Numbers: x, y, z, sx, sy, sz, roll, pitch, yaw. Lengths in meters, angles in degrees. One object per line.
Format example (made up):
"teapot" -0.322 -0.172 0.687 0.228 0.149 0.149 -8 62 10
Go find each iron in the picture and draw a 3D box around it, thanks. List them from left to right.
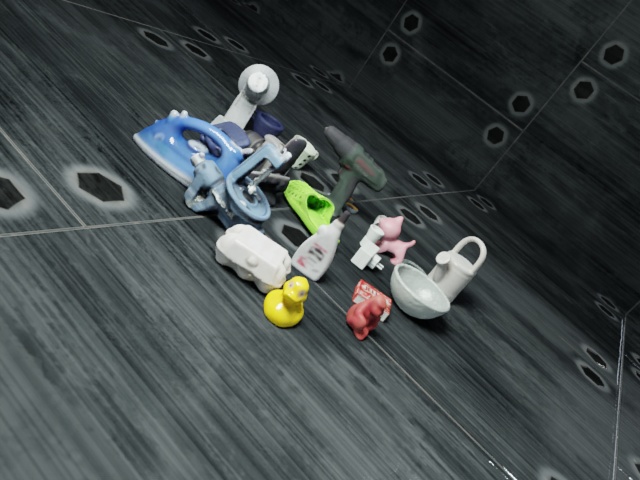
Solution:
"iron" -0.278 -0.208 1.271 0.258 0.141 0.118 34 23 -6

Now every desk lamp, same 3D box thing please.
"desk lamp" -0.206 -0.397 1.643 0.118 0.213 0.203 31 23 -11

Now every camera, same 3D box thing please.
"camera" -0.149 -0.248 1.583 0.136 0.100 0.143 43 24 16

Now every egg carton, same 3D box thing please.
"egg carton" -0.127 0.034 1.107 0.150 0.069 0.107 34 23 -5

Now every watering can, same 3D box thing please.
"watering can" 0.380 0.075 1.584 0.100 0.194 0.173 45 24 20

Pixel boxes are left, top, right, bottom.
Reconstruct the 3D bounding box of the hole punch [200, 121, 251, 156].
"hole punch" -0.247 -0.251 1.462 0.108 0.091 0.101 48 25 26

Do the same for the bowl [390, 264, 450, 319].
"bowl" 0.232 0.139 1.406 0.168 0.074 0.167 30 23 -14

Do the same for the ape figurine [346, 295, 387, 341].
"ape figurine" 0.102 0.151 1.178 0.078 0.092 0.076 17 29 -38

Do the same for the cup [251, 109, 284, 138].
"cup" -0.178 -0.328 1.703 0.117 0.095 0.092 39 23 8

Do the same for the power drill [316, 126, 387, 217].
"power drill" 0.062 -0.180 1.610 0.230 0.208 0.075 31 23 -13

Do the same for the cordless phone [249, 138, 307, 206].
"cordless phone" -0.121 -0.181 1.383 0.094 0.185 0.148 47 25 24

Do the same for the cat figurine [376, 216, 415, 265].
"cat figurine" 0.205 -0.009 1.600 0.128 0.117 0.067 35 23 -3

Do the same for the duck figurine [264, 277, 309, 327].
"duck figurine" -0.051 0.104 1.060 0.077 0.086 0.105 38 23 5

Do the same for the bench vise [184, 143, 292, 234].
"bench vise" -0.167 -0.121 1.156 0.208 0.219 0.121 31 23 -11

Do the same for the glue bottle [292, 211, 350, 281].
"glue bottle" 0.011 0.004 1.227 0.078 0.173 0.037 35 23 -3
